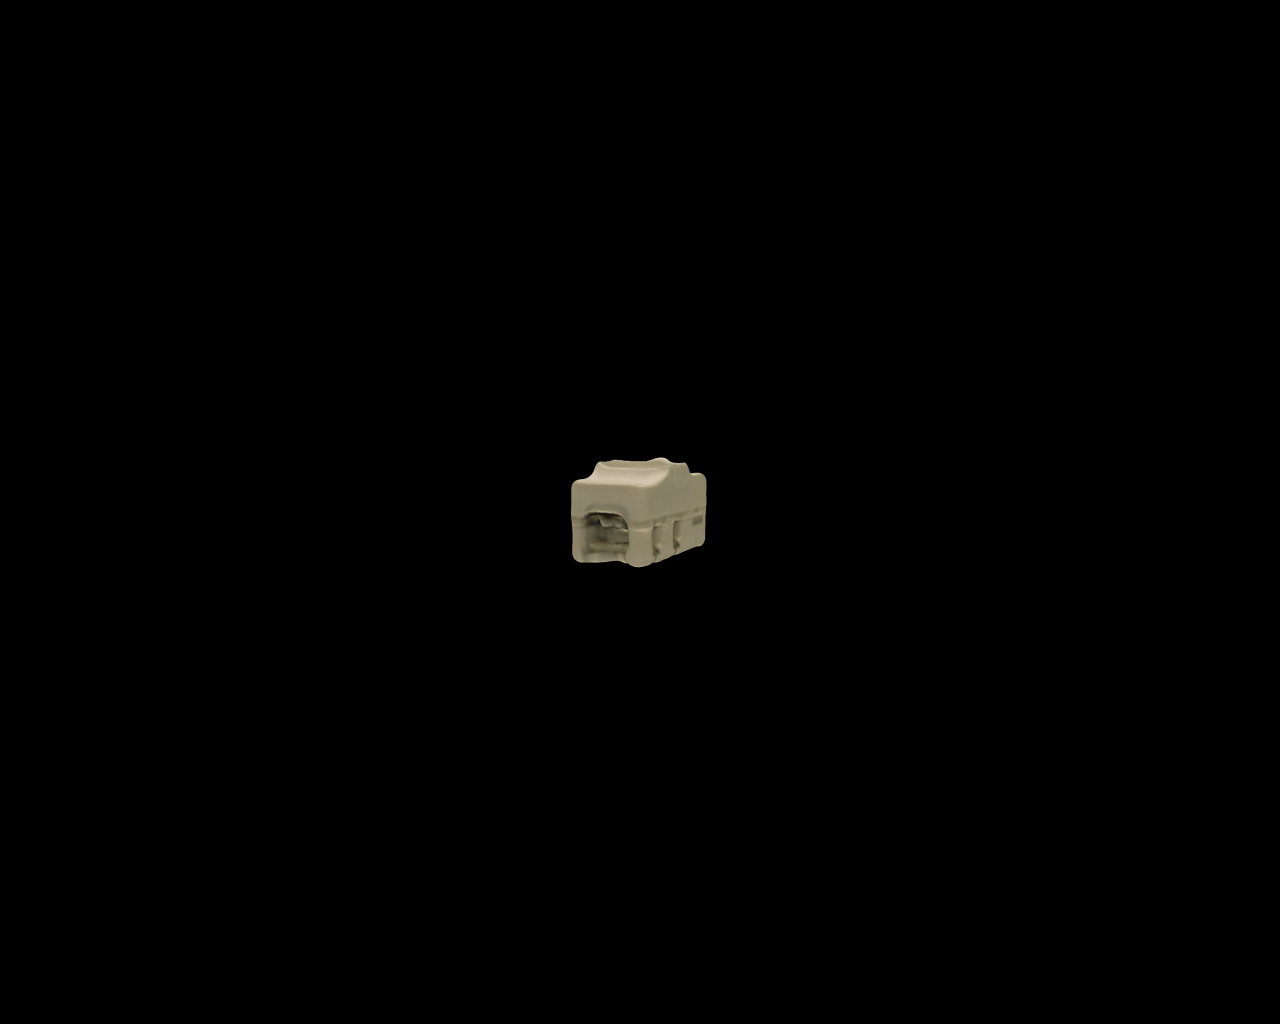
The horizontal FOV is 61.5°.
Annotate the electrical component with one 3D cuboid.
[{"bbox_3d":[0.001,-0.003,0.650,0.050,0.055,0.089,4,8,28],"label":"electrical component"}]
